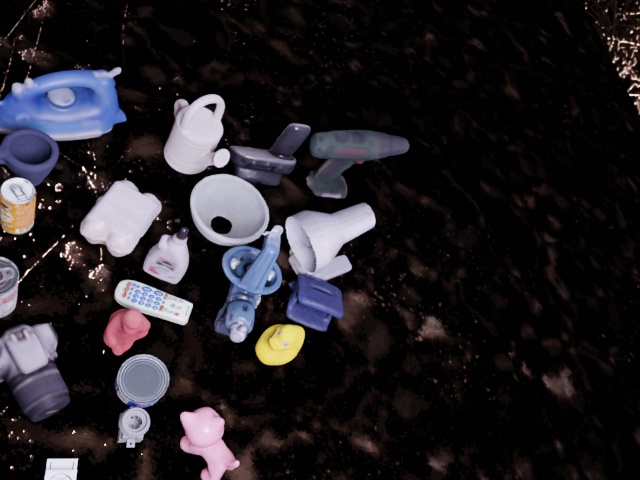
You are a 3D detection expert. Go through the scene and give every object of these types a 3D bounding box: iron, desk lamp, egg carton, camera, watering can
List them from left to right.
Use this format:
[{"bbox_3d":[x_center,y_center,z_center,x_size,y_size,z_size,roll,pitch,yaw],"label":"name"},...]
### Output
[{"bbox_3d":[-0.454,0.209,0.869,0.143,0.100,0.137,-25,76,-38],"label":"camera"},{"bbox_3d":[-0.509,-0.277,1.112,0.259,0.141,0.118,-18,72,-36],"label":"iron"},{"bbox_3d":[-0.377,-0.043,1.090,0.107,0.069,0.150,31,51,-10],"label":"egg carton"},{"bbox_3d":[-0.248,-0.226,1.195,0.173,0.193,0.101,40,50,-2],"label":"watering can"},{"bbox_3d":[0.011,0.004,1.188,0.204,0.213,0.118,-20,72,-37],"label":"desk lamp"}]

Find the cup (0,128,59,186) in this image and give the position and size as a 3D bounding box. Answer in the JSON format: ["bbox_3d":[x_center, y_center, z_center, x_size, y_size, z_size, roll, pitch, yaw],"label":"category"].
[{"bbox_3d":[-0.540,-0.138,1.038,0.118,0.094,0.091,-15,70,-35],"label":"cup"}]

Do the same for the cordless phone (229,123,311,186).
[{"bbox_3d":[-0.111,-0.210,1.269,0.148,0.184,0.094,1,61,-29],"label":"cordless phone"}]

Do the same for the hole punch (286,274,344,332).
[{"bbox_3d":[-0.008,0.120,1.186,0.109,0.091,0.101,23,53,-16],"label":"hole punch"}]

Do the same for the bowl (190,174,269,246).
[{"bbox_3d":[-0.196,-0.050,1.194,0.168,0.074,0.167,15,55,-22],"label":"bowl"}]

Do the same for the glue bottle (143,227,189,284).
[{"bbox_3d":[-0.269,0.021,1.044,0.078,0.173,0.037,23,53,-16],"label":"glue bottle"}]

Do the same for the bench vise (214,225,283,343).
[{"bbox_3d":[-0.115,0.081,1.065,0.122,0.219,0.207,4,60,-27],"label":"bench vise"}]

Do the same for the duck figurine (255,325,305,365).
[{"bbox_3d":[-0.067,0.192,1.111,0.105,0.086,0.077,-23,74,-37],"label":"duck figurine"}]

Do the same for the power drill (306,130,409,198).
[{"bbox_3d":[0.066,-0.184,1.340,0.230,0.208,0.075,3,60,-28],"label":"power drill"}]

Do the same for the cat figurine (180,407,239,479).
[{"bbox_3d":[-0.179,0.329,0.942,0.128,0.117,0.067,50,50,6],"label":"cat figurine"}]

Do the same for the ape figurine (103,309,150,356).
[{"bbox_3d":[-0.329,0.147,0.984,0.078,0.092,0.076,0,61,-29],"label":"ape figurine"}]
